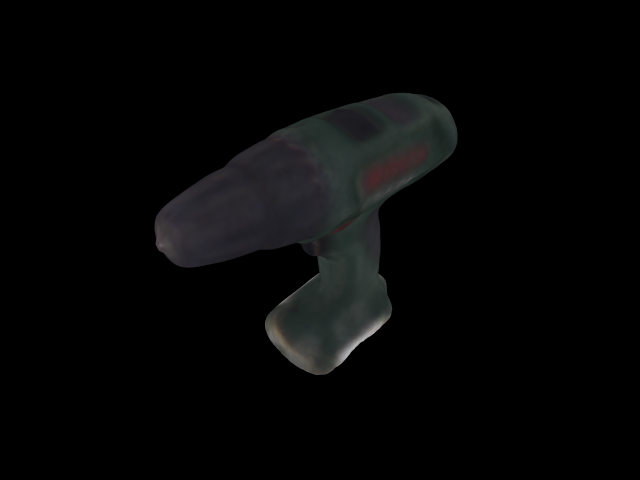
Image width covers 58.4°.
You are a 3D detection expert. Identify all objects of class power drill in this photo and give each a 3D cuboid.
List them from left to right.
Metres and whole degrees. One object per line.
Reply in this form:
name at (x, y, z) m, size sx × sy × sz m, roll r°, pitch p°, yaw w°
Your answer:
power drill at (0.004, 0.001, 0.400) m, size 0.075 × 0.208 × 0.230 m, roll 36°, pitch 58°, yaw 27°
